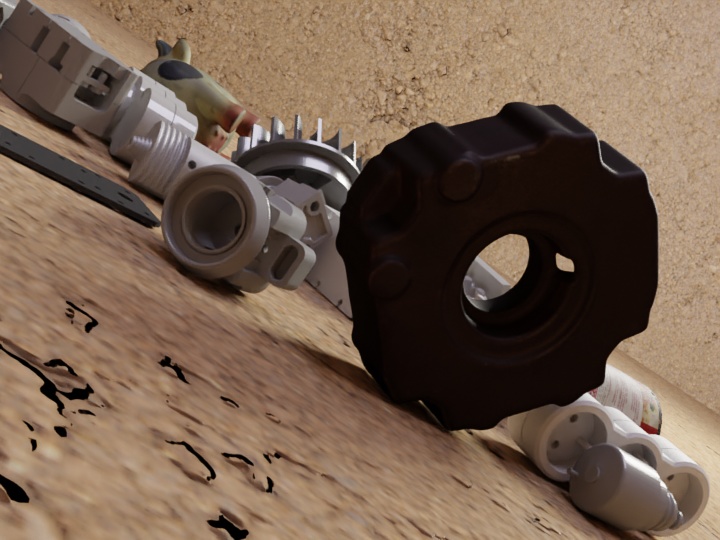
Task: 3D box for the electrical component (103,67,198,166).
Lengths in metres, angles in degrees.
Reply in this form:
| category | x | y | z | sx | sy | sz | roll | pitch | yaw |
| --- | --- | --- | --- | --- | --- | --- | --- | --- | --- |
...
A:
| category | x | y | z | sx | sy | sz | roll | pitch | yaw |
| --- | --- | --- | --- | --- | --- | --- | --- | --- | --- |
| electrical component | -0.167 | -0.114 | 0.759 | 0.074 | 0.052 | 0.138 | 31 | 7 | -27 |

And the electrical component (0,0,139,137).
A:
| category | x | y | z | sx | sy | sz | roll | pitch | yaw |
| --- | --- | --- | --- | --- | --- | --- | --- | --- | --- |
| electrical component | -0.198 | -0.130 | 0.704 | 0.089 | 0.055 | 0.050 | 38 | 7 | 35 |

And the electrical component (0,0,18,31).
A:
| category | x | y | z | sx | sy | sz | roll | pitch | yaw |
| --- | --- | --- | --- | --- | --- | --- | --- | --- | --- |
| electrical component | -0.275 | -0.179 | 0.729 | 0.076 | 0.047 | 0.083 | 35 | 6 | 13 |

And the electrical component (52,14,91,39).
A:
| category | x | y | z | sx | sy | sz | roll | pitch | yaw |
| --- | --- | --- | --- | --- | --- | --- | --- | --- | --- |
| electrical component | -0.230 | -0.162 | 0.799 | 0.055 | 0.055 | 0.047 | 33 | 10 | -10 |

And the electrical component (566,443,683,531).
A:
| category | x | y | z | sx | sy | sz | roll | pitch | yaw |
| --- | --- | --- | --- | --- | --- | --- | --- | --- | --- |
| electrical component | 0.154 | 0.128 | 0.608 | 0.078 | 0.040 | 0.040 | 31 | 7 | -28 |

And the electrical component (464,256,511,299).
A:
| category | x | y | z | sx | sy | sz | roll | pitch | yaw |
| --- | --- | --- | --- | --- | --- | --- | --- | --- | --- |
| electrical component | 0.073 | 0.035 | 0.765 | 0.063 | 0.078 | 0.121 | 3 | 11 | -7 |

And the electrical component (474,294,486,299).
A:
| category | x | y | z | sx | sy | sz | roll | pitch | yaw |
| --- | --- | --- | --- | --- | --- | --- | --- | --- | --- |
| electrical component | 0.064 | 0.045 | 0.679 | 0.048 | 0.062 | 0.048 | 33 | 6 | -4 |

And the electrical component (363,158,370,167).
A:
| category | x | y | z | sx | sy | sz | roll | pitch | yaw |
| --- | --- | --- | --- | --- | --- | --- | --- | --- | --- |
| electrical component | 0.005 | -0.053 | 1.004 | 0.056 | 0.089 | 0.050 | 31 | 7 | -29 |

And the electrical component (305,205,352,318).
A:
| category | x | y | z | sx | sy | sz | roll | pitch | yaw |
| --- | --- | --- | --- | --- | --- | --- | --- | --- | --- |
| electrical component | 0.000 | 0.000 | 0.752 | 0.056 | 0.050 | 0.089 | 25 | 10 | -47 |

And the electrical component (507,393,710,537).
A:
| category | x | y | z | sx | sy | sz | roll | pitch | yaw |
| --- | --- | --- | --- | --- | --- | --- | --- | --- | --- |
| electrical component | 0.146 | 0.108 | 0.665 | 0.138 | 0.052 | 0.073 | 32 | 6 | -25 |

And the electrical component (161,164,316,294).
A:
| category | x | y | z | sx | sy | sz | roll | pitch | yaw |
| --- | --- | --- | --- | --- | --- | --- | --- | --- | --- |
| electrical component | -0.067 | -0.022 | 0.555 | 0.078 | 0.058 | 0.057 | 36 | 4 | 18 |

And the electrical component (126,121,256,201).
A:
| category | x | y | z | sx | sy | sz | roll | pitch | yaw |
| --- | --- | --- | --- | --- | --- | --- | --- | --- | --- |
| electrical component | -0.111 | -0.061 | 0.681 | 0.081 | 0.043 | 0.043 | 30 | 7 | -27 |

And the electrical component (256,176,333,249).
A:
| category | x | y | z | sx | sy | sz | roll | pitch | yaw |
| --- | --- | --- | --- | --- | --- | --- | --- | --- | --- |
| electrical component | -0.056 | -0.036 | 0.730 | 0.055 | 0.066 | 0.048 | 29 | -34 | 44 |
